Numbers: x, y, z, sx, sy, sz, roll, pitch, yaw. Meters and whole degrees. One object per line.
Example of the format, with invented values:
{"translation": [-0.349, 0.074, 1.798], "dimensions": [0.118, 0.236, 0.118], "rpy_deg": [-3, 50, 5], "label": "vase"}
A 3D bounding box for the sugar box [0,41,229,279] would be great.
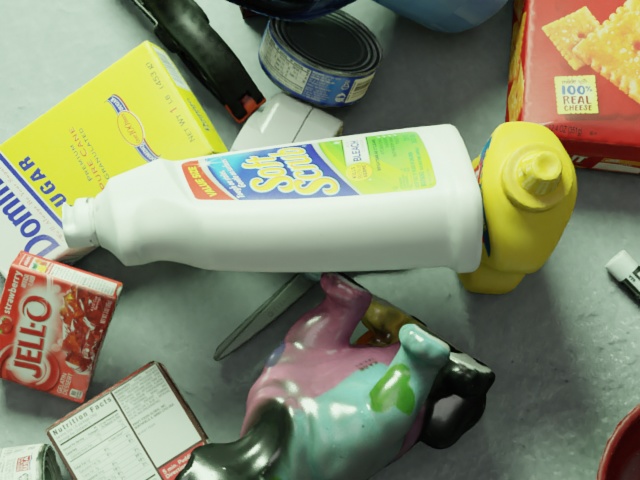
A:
{"translation": [-0.160, -0.049, 0.737], "dimensions": [0.176, 0.048, 0.093], "rpy_deg": [-33, 82, 10], "label": "sugar box"}

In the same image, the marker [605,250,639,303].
{"translation": [0.254, 0.057, 0.768], "dimensions": [0.020, 0.020, 0.121], "rpy_deg": [-42, 83, -8], "label": "marker"}

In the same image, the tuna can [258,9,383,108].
{"translation": [0.000, -0.133, 0.765], "dimensions": [0.086, 0.034, 0.086], "rpy_deg": [15, 41, -14], "label": "tuna can"}

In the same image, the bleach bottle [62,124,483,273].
{"translation": [-0.033, -0.017, 0.661], "dimensions": [0.251, 0.068, 0.102], "rpy_deg": [-6, 37, -2], "label": "bleach bottle"}

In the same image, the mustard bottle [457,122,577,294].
{"translation": [0.125, -0.024, 0.691], "dimensions": [0.058, 0.191, 0.096], "rpy_deg": [5, 79, -1], "label": "mustard bottle"}

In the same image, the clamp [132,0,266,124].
{"translation": [-0.100, -0.155, 0.745], "dimensions": [0.039, 0.120, 0.171], "rpy_deg": [-44, 98, 1], "label": "clamp"}

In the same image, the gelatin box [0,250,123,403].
{"translation": [-0.183, 0.060, 0.725], "dimensions": [0.073, 0.030, 0.089], "rpy_deg": [19, 111, -7], "label": "gelatin box"}

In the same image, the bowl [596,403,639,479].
{"translation": [0.252, 0.179, 0.721], "dimensions": [0.162, 0.055, 0.162], "rpy_deg": [2, 77, -9], "label": "bowl"}

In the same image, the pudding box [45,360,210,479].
{"translation": [-0.120, 0.153, 0.730], "dimensions": [0.090, 0.039, 0.113], "rpy_deg": [-32, 82, -7], "label": "pudding box"}

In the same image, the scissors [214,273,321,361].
{"translation": [-0.005, 0.001, 0.772], "dimensions": [0.201, 0.016, 0.096], "rpy_deg": [-26, 80, -6], "label": "scissors"}

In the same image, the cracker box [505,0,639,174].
{"translation": [0.225, -0.159, 0.780], "dimensions": [0.164, 0.072, 0.213], "rpy_deg": [6, 79, -1], "label": "cracker box"}

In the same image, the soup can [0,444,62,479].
{"translation": [-0.227, 0.176, 0.708], "dimensions": [0.102, 0.068, 0.068], "rpy_deg": [-8, 80, -4], "label": "soup can"}

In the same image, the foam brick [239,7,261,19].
{"translation": [-0.043, -0.214, 0.792], "dimensions": [0.051, 0.053, 0.078], "rpy_deg": [-15, 80, -5], "label": "foam brick"}

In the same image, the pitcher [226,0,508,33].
{"translation": [0.024, -0.219, 0.707], "dimensions": [0.242, 0.149, 0.145], "rpy_deg": [18, 77, -44], "label": "pitcher"}
